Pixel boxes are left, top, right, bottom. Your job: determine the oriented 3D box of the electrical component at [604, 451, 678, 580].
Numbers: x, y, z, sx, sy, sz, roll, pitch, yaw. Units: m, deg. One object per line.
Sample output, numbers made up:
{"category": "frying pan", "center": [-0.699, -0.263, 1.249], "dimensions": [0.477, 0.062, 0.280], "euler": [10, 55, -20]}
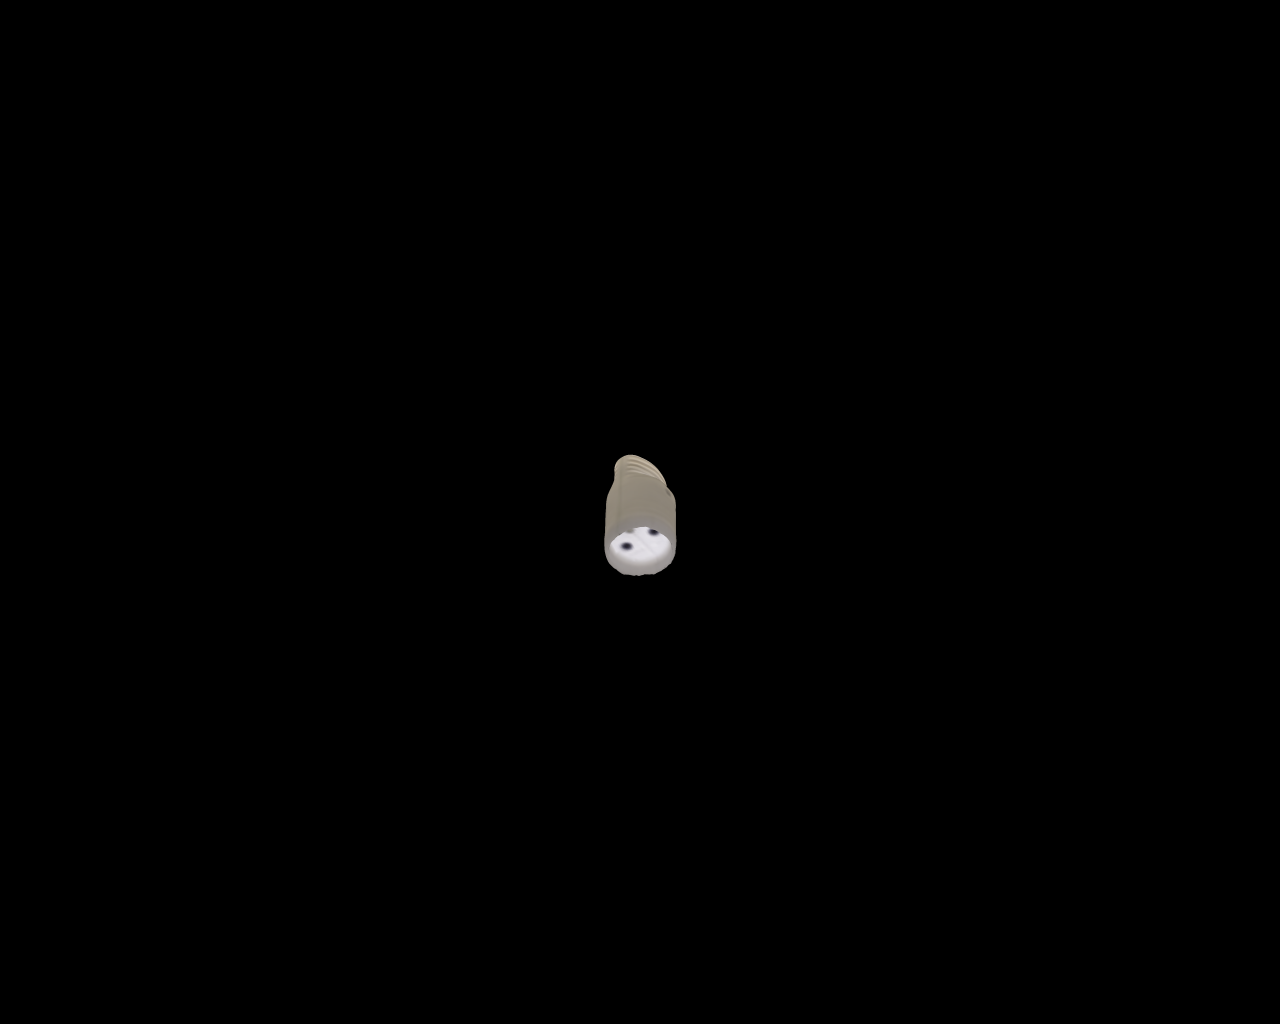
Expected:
{"category": "electrical component", "center": [0.001, -0.003, 0.650], "dimensions": [0.043, 0.043, 0.081], "euler": [0, 42, 0]}
